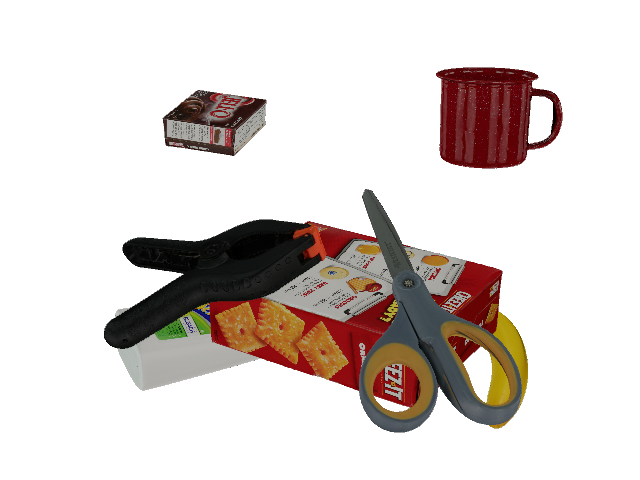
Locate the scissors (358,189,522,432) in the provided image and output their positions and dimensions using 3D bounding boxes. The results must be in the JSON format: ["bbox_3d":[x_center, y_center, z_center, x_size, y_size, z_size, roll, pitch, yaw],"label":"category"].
[{"bbox_3d":[0.039,0.041,0.628,0.096,0.016,0.202,-23,45,-18],"label":"scissors"}]

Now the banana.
[{"bbox_3d":[0.184,0.122,1.129,0.069,0.037,0.198,-24,33,4],"label":"banana"}]

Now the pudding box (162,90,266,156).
[{"bbox_3d":[-0.123,-0.140,1.255,0.090,0.039,0.113,9,29,13],"label":"pudding box"}]

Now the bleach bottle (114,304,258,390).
[{"bbox_3d":[-0.101,0.100,1.228,0.250,0.068,0.103,-12,33,-23],"label":"bleach bottle"}]

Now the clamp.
[{"bbox_3d":[-0.083,0.028,0.796,0.172,0.039,0.120,-11,41,17],"label":"clamp"}]

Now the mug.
[{"bbox_3d":[0.164,-0.113,0.988,0.117,0.081,0.093,4,17,13],"label":"mug"}]

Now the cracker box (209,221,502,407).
[{"bbox_3d":[0.032,0.061,0.962,0.214,0.072,0.163,15,29,30],"label":"cracker box"}]
